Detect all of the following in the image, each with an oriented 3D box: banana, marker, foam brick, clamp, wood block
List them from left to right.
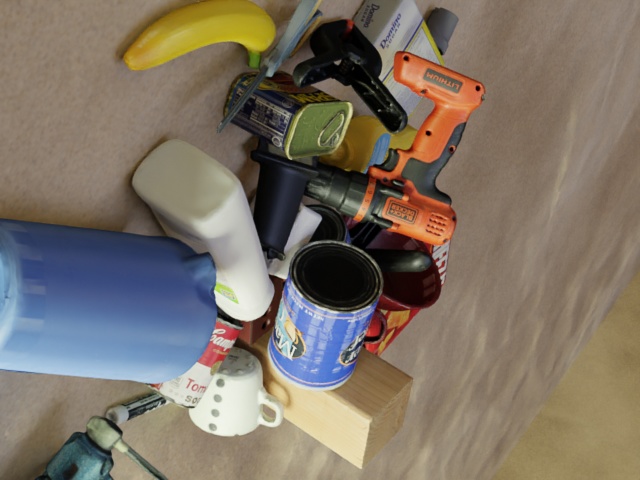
[{"bbox_3d":[-0.185,0.176,1.158,0.120,0.020,0.020,-15,130,-58],"label":"marker"},{"bbox_3d":[-0.090,-0.177,0.921,0.197,0.037,0.070,-13,128,-58],"label":"banana"},{"bbox_3d":[-0.078,0.068,1.201,0.052,0.051,0.078,-40,149,-37],"label":"foam brick"},{"bbox_3d":[-0.003,0.164,1.264,0.090,0.206,0.091,-38,147,-40],"label":"wood block"},{"bbox_3d":[0.019,-0.174,1.050,0.120,0.171,0.039,24,118,-28],"label":"clamp"},{"bbox_3d":[0.040,0.008,1.267,0.036,0.210,0.164,49,30,-31],"label":"clamp"}]

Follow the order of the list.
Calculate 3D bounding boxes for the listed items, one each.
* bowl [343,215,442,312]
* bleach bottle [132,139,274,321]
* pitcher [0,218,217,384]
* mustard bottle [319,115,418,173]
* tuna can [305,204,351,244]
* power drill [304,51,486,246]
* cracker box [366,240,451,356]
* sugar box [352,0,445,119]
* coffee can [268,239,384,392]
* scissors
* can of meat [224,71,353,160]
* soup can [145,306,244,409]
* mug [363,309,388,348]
[{"bbox_3d":[0.077,0.036,1.372,0.055,0.162,0.161,-46,167,35],"label":"bowl"},{"bbox_3d":[-0.100,0.010,1.040,0.068,0.103,0.251,-49,156,-18],"label":"bleach bottle"},{"bbox_3d":[-0.208,0.055,0.866,0.242,0.145,0.149,14,92,-61],"label":"pitcher"},{"bbox_3d":[0.051,-0.098,1.254,0.191,0.058,0.096,-3,125,-62],"label":"mustard bottle"},{"bbox_3d":[-0.008,0.001,1.220,0.086,0.086,0.034,-50,152,-21],"label":"tuna can"},{"bbox_3d":[0.084,-0.104,1.151,0.057,0.184,0.188,-127,-123,-77],"label":"power drill"},{"bbox_3d":[0.105,0.061,1.522,0.213,0.072,0.164,-44,152,-33],"label":"cracker box"},{"bbox_3d":[0.083,-0.210,1.209,0.093,0.048,0.176,-57,152,-5],"label":"sugar box"},{"bbox_3d":[0.004,0.084,1.169,0.102,0.103,0.140,-38,155,-39],"label":"coffee can"},{"bbox_3d":[-0.036,-0.178,0.976,0.096,0.016,0.201,-60,178,40],"label":"scissors"},{"bbox_3d":[-0.031,-0.124,1.038,0.101,0.084,0.057,-16,131,-57],"label":"can of meat"},{"bbox_3d":[-0.135,0.118,1.130,0.102,0.069,0.068,-60,156,2],"label":"soup can"},{"bbox_3d":[0.030,0.107,1.385,0.093,0.117,0.081,-80,176,-57],"label":"mug"}]
